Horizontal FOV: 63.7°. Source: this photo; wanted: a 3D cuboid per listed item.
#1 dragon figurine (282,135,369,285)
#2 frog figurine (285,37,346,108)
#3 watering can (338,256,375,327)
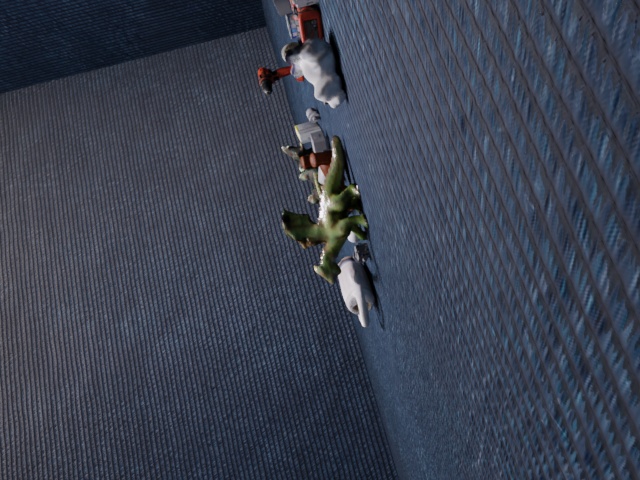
[{"bbox_3d":[0.005,-0.075,1.498,0.122,0.242,0.410,-64,-43,-87],"label":"dragon figurine"},{"bbox_3d":[0.010,-0.398,1.222,0.160,0.124,0.135,37,157,13],"label":"frog figurine"},{"bbox_3d":[0.121,0.145,1.733,0.339,0.104,0.230,76,178,-47],"label":"watering can"}]
